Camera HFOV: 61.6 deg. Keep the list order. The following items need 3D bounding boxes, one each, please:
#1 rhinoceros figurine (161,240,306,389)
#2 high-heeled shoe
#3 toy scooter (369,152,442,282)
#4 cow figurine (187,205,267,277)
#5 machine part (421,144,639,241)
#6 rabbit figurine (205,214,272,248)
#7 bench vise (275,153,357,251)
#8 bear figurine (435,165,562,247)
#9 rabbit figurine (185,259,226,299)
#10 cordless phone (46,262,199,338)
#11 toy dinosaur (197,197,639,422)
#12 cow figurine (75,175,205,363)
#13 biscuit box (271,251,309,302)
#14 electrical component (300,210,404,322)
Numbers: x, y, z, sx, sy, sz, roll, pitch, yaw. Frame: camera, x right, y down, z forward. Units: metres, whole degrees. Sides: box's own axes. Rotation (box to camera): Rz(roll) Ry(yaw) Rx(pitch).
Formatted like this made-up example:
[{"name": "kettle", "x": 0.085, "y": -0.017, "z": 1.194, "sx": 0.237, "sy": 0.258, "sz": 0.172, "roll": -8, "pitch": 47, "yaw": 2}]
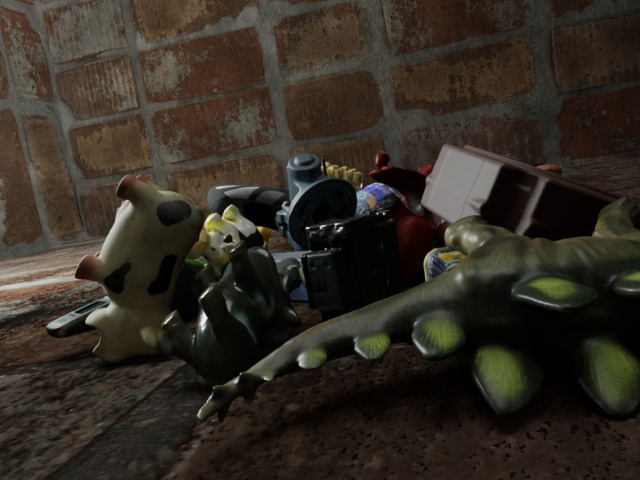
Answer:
[{"name": "rhinoceros figurine", "x": -0.066, "y": 0.062, "z": 0.516, "sx": 0.073, "sy": 0.112, "sz": 0.190, "roll": -37, "pitch": 8, "yaw": 26}, {"name": "high-heeled shoe", "x": -0.078, "y": -0.072, "z": 0.991, "sx": 0.249, "sy": 0.086, "sz": 0.145, "roll": -15, "pitch": 43, "yaw": -33}, {"name": "toy scooter", "x": 0.111, "y": -0.042, "z": 0.720, "sx": 0.135, "sy": 0.184, "sz": 0.075, "roll": 34, "pitch": -26, "yaw": -29}, {"name": "cow figurine", "x": -0.142, "y": 0.010, "z": 0.822, "sx": 0.068, "sy": 0.098, "sz": 0.167, "roll": -51, "pitch": 0, "yaw": 20}, {"name": "machine part", "x": 0.233, "y": -0.037, "z": 0.592, "sx": 0.201, "sy": 0.087, "sz": 0.201, "roll": 13, "pitch": 15, "yaw": -16}, {"name": "rabbit figurine", "x": -0.176, "y": 0.030, "z": 1.007, "sx": 0.163, "sy": 0.121, "sz": 0.173, "roll": 10, "pitch": 33, "yaw": 43}, {"name": "bench vise", "x": 0.008, "y": -0.005, "z": 0.820, "sx": 0.129, "sy": 0.223, "sz": 0.241, "roll": -14, "pitch": 39, "yaw": -30}, {"name": "bear figurine", "x": 0.245, "y": -0.032, "z": 0.781, "sx": 0.196, "sy": 0.132, "sz": 0.120, "roll": -5, "pitch": -4, "yaw": -13}, {"name": "rabbit figurine", "x": -0.215, "y": 0.040, "z": 0.866, "sx": 0.170, "sy": 0.121, "sz": 0.159, "roll": 5, "pitch": 10, "yaw": -2}, {"name": "cordless phone", "x": -0.266, "y": 0.085, "z": 0.696, "sx": 0.184, "sy": 0.088, "sz": 0.147, "roll": -21, "pitch": 13, "yaw": -41}, {"name": "toy dinosaur", "x": 0.152, "y": 0.044, "z": 0.392, "sx": 0.472, "sy": 0.105, "sz": 0.199, "roll": -14, "pitch": 11, "yaw": -3}, {"name": "cow figurine", "x": -0.187, "y": 0.040, "z": 0.577, "sx": 0.127, "sy": 0.195, "sz": 0.085, "roll": 25, "pitch": 0, "yaw": -3}, {"name": "biscuit box", "x": -0.029, "y": 0.049, "z": 0.743, "sx": 0.203, "sy": 0.059, "sz": 0.063, "roll": -4, "pitch": 8, "yaw": 39}, {"name": "electrical component", "x": 0.037, "y": 0.032, "z": 0.572, "sx": 0.058, "sy": 0.114, "sz": 0.134, "roll": -10, "pitch": 5, "yaw": 35}]
